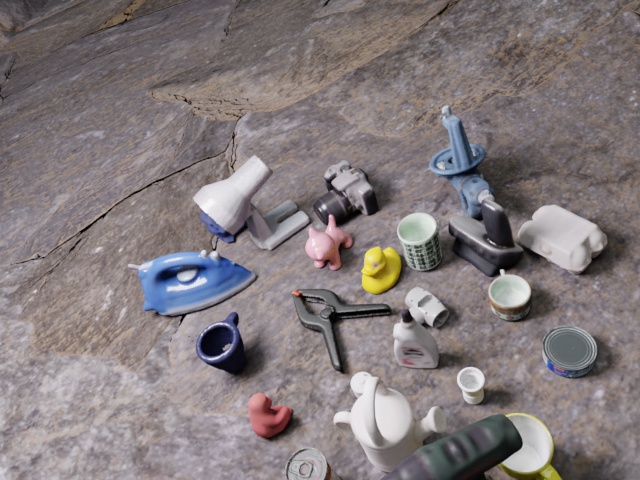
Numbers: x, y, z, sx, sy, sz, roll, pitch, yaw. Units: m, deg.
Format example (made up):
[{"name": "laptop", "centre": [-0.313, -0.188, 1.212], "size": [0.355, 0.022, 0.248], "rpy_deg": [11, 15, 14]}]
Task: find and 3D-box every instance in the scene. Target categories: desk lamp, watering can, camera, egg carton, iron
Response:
[{"name": "desk lamp", "centre": [-0.156, -0.078, 1.297], "size": [0.203, 0.214, 0.117], "rpy_deg": [-36, 48, -11]}, {"name": "watering can", "centre": [0.107, 0.284, 0.904], "size": [0.173, 0.194, 0.100], "rpy_deg": [-19, 47, 3]}, {"name": "camera", "centre": [0.044, -0.108, 1.327], "size": [0.137, 0.101, 0.142], "rpy_deg": [-33, 48, -9]}, {"name": "egg carton", "centre": [0.464, -0.002, 1.105], "size": [0.107, 0.070, 0.149], "rpy_deg": [-41, 50, -16]}, {"name": "iron", "centre": [-0.284, 0.071, 1.265], "size": [0.258, 0.142, 0.118], "rpy_deg": [-15, 48, 8]}]

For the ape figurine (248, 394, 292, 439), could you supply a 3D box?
[{"name": "ape figurine", "centre": [-0.099, 0.308, 1.029], "size": [0.077, 0.092, 0.076], "rpy_deg": [27, 64, 36]}]

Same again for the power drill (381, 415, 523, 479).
[{"name": "power drill", "centre": [0.183, 0.345, 0.814], "size": [0.230, 0.209, 0.075], "rpy_deg": [-31, 47, -7]}]

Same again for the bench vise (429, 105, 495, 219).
[{"name": "bench vise", "centre": [0.311, -0.167, 1.199], "size": [0.121, 0.220, 0.206], "rpy_deg": [-37, 48, -12]}]

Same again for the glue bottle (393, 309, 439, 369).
[{"name": "glue bottle", "centre": [0.160, 0.169, 0.997], "size": [0.078, 0.173, 0.037], "rpy_deg": [-4, 50, 17]}]

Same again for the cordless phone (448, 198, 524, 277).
[{"name": "cordless phone", "centre": [0.314, -0.032, 1.106], "size": [0.094, 0.185, 0.147], "rpy_deg": [-41, 49, -16]}]

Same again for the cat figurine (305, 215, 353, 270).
[{"name": "cat figurine", "centre": [0.011, 0.004, 1.231], "size": [0.067, 0.118, 0.128], "rpy_deg": [8, 54, 26]}]

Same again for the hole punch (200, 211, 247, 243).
[{"name": "hole punch", "centre": [-0.236, -0.063, 1.397], "size": [0.108, 0.091, 0.101], "rpy_deg": [29, 65, 37]}]

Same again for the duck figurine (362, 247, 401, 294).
[{"name": "duck figurine", "centre": [0.121, 0.048, 1.175], "size": [0.077, 0.086, 0.105], "rpy_deg": [23, 62, 34]}]

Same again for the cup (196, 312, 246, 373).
[{"name": "cup", "centre": [-0.182, 0.211, 1.140], "size": [0.091, 0.095, 0.118], "rpy_deg": [7, 54, 25]}]
